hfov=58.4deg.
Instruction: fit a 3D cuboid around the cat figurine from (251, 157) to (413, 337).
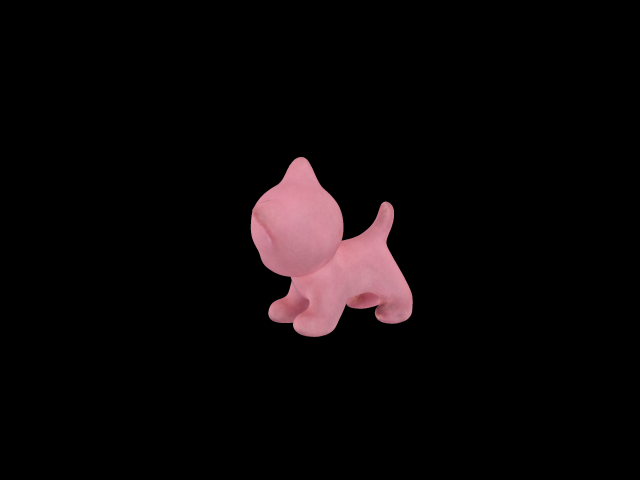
[{"bbox_3d":[0.004,0.001,0.400,0.128,0.118,0.067,-6,11,-31],"label":"cat figurine"}]
